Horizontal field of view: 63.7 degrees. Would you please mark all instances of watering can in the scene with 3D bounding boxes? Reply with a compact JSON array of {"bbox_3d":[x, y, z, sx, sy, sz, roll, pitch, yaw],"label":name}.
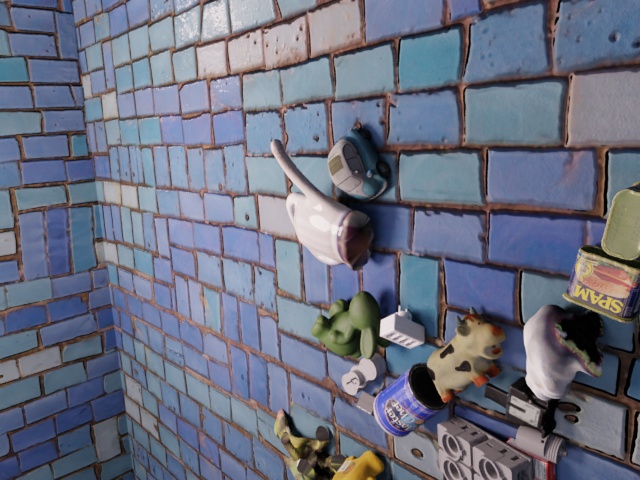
[{"bbox_3d":[0.003,-0.057,1.139,0.226,0.105,0.340,22,144,37],"label":"watering can"}]

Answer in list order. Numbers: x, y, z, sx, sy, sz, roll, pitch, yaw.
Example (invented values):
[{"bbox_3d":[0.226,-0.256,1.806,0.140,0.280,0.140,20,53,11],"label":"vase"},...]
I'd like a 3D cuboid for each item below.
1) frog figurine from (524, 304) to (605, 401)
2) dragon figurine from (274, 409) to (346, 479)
[{"bbox_3d":[0.371,0.187,0.839,0.156,0.122,0.141,120,157,-48],"label":"frog figurine"},{"bbox_3d":[-0.014,0.641,1.410,0.417,0.123,0.237,53,151,28],"label":"dragon figurine"}]
